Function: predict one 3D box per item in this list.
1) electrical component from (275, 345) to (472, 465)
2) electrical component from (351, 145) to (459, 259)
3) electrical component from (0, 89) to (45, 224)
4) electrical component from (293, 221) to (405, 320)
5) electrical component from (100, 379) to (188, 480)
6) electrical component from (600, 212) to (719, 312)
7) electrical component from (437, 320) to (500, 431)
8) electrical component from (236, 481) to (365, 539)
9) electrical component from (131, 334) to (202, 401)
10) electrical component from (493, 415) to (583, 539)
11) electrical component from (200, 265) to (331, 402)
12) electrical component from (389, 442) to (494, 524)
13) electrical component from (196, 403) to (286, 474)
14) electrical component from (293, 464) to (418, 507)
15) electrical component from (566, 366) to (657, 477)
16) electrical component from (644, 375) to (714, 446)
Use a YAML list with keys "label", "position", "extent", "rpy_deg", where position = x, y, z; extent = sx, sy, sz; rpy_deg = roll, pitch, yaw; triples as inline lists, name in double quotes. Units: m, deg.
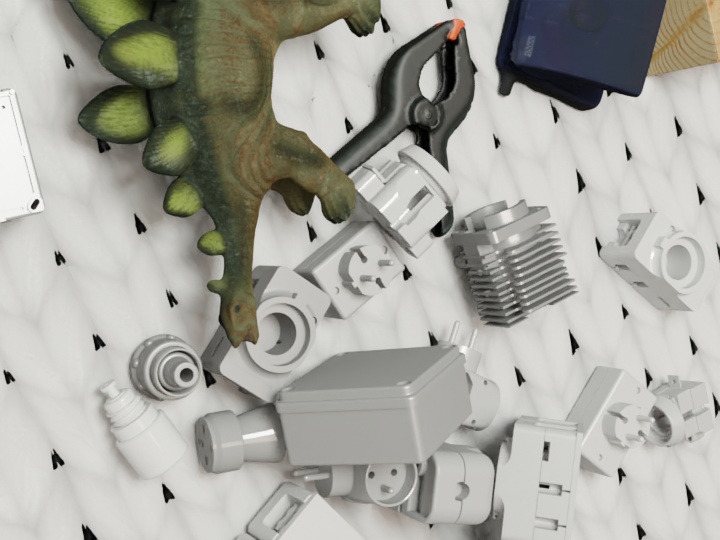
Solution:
- label: "electrical component"
  position: [0.013, 0.097, 0.778]
  extent: [0.109, 0.109, 0.056]
  rpy_deg: [-27, 109, -62]
- label: "electrical component"
  position: [0.036, -0.056, 0.806]
  extent: [0.057, 0.058, 0.078]
  rpy_deg: [-45, 114, -6]
- label: "electrical component"
  position: [-0.249, -0.075, 0.692]
  extent: [0.062, 0.061, 0.096]
  rpy_deg: [-16, 97, -26]
- label: "electrical component"
  position: [0.000, 0.000, 0.808]
  extent: [0.066, 0.077, 0.047]
  rpy_deg: [-40, 108, -20]
- label: "electrical component"
  position: [-0.155, 0.110, 0.754]
  extent: [0.040, 0.040, 0.078]
  rpy_deg: [-39, 107, -21]
- label: "electrical component"
  position: [0.269, -0.007, 0.954]
  extent: [0.089, 0.056, 0.050]
  rpy_deg: [39, 75, -22]
- label: "electrical component"
  position: [0.075, 0.081, 0.866]
  extent: [0.077, 0.043, 0.079]
  rpy_deg: [22, 81, -25]
- label: "electrical component"
  position: [-0.064, 0.243, 0.789]
  extent: [0.089, 0.062, 0.150]
  rpy_deg: [48, 71, -19]
- label: "electrical component"
  position: [-0.131, 0.070, 0.752]
  extent: [0.048, 0.062, 0.048]
  rpy_deg: [0, 91, -27]
- label: "electrical component"
  position: [0.137, 0.214, 0.856]
  extent: [0.060, 0.105, 0.186]
  rpy_deg: [7, 87, 12]
- label: "electrical component"
  position: [-0.068, 0.045, 0.787]
  extent: [0.050, 0.056, 0.089]
  rpy_deg: [36, 76, -23]
- label: "electrical component"
  position: [0.059, 0.162, 0.830]
  extent: [0.059, 0.095, 0.053]
  rpy_deg: [8, 87, -26]
- label: "electrical component"
  position: [-0.087, 0.123, 0.785]
  extent: [0.055, 0.045, 0.045]
  rpy_deg: [-6, 94, -26]
- label: "electrical component"
  position: [-0.010, 0.150, 0.806]
  extent: [0.079, 0.077, 0.044]
  rpy_deg: [-1, 92, -26]
- label: "electrical component"
  position: [0.222, 0.132, 0.922]
  extent: [0.047, 0.076, 0.083]
  rpy_deg: [39, 75, -21]
- label: "electrical component"
  position: [0.283, 0.130, 0.970]
  extent: [0.055, 0.048, 0.066]
  rpy_deg: [-19, 99, -33]
